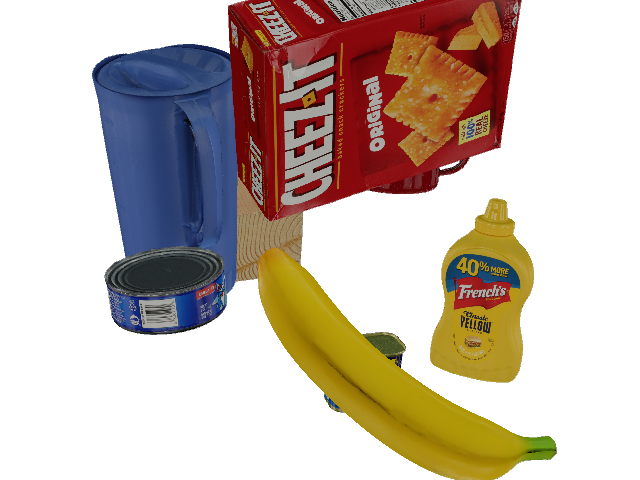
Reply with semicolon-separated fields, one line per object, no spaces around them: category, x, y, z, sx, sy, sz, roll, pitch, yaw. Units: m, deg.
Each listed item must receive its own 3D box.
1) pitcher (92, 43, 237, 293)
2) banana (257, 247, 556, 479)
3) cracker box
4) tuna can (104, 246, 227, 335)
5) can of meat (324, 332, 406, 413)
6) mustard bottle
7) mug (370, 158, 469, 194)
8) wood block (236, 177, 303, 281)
pitcher;-0.135;-0.053;1.017;0.145;0.243;0.149;8;31;15
banana;0.029;0.071;0.569;0.198;0.037;0.069;36;21;19
cracker box;0.043;-0.120;0.816;0.213;0.164;0.072;-19;48;-19
tuna can;-0.110;0.035;0.769;0.086;0.034;0.086;-4;21;1
can of meat;0.056;0.174;1.402;0.102;0.084;0.057;-5;25;-21
mustard bottle;0.175;0.050;1.130;0.096;0.192;0.058;12;17;21
mug;0.085;-0.091;1.014;0.117;0.081;0.093;2;15;4
wood block;-0.097;-0.041;1.319;0.090;0.090;0.206;-7;30;-19
